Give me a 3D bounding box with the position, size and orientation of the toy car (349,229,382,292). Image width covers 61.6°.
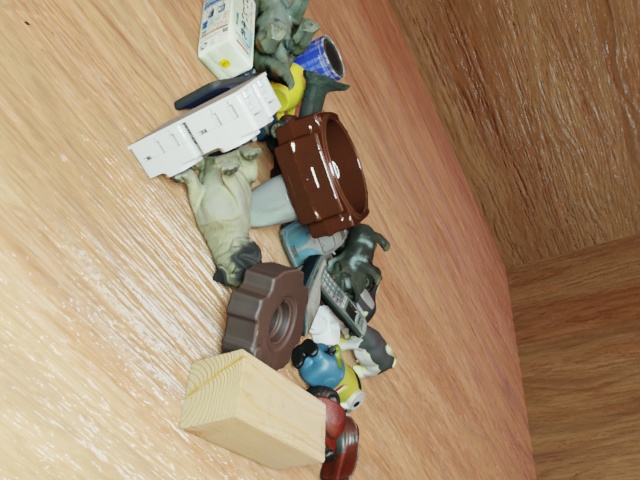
[{"bbox_3d":[0.088,0.038,1.267,0.073,0.056,0.201,-30,99,-59],"label":"toy car"}]

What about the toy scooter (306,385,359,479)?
[{"bbox_3d":[0.018,0.339,0.897,0.183,0.075,0.135,58,29,-36],"label":"toy scooter"}]

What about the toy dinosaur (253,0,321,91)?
[{"bbox_3d":[-0.088,-0.405,1.081,0.131,0.192,0.405,16,60,-15],"label":"toy dinosaur"}]

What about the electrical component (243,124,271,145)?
[{"bbox_3d":[-0.138,-0.219,0.969,0.045,0.078,0.102,-109,173,-64],"label":"electrical component"}]

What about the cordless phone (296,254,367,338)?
[{"bbox_3d":[0.012,0.130,0.958,0.184,0.089,0.147,48,31,-15],"label":"cordless phone"}]

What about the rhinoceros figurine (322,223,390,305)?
[{"bbox_3d":[0.067,0.056,1.097,0.112,0.073,0.190,31,75,-24],"label":"rhinoceros figurine"}]

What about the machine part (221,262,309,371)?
[{"bbox_3d":[-0.075,0.117,0.797,0.179,0.056,0.179,12,90,-67],"label":"machine part"}]

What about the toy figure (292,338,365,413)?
[{"bbox_3d":[0.019,0.238,0.958,0.180,0.082,0.089,52,33,-31],"label":"toy figure"}]

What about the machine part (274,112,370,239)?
[{"bbox_3d":[0.012,-0.116,0.930,0.201,0.087,0.200,-37,109,-70],"label":"machine part"}]

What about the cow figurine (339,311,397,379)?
[{"bbox_3d":[0.090,0.204,1.105,0.167,0.098,0.068,62,33,-21],"label":"cow figurine"}]

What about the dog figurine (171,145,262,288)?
[{"bbox_3d":[-0.135,-0.039,0.837,0.172,0.121,0.190,-55,137,-56],"label":"dog figurine"}]

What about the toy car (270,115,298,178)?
[{"bbox_3d":[-0.069,-0.134,1.015,0.089,0.053,0.202,-25,125,-65],"label":"toy car"}]

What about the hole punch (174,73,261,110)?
[{"bbox_3d":[-0.150,-0.205,0.863,0.116,0.142,0.092,-37,106,-49],"label":"hole punch"}]

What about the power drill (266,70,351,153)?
[{"bbox_3d":[-0.011,-0.244,1.141,0.086,0.207,0.232,33,17,31],"label":"power drill"}]

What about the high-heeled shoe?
[{"bbox_3d":[0.041,0.070,1.167,0.248,0.086,0.145,45,64,-14],"label":"high-heeled shoe"}]

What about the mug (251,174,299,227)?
[{"bbox_3d":[-0.084,-0.069,0.922,0.110,0.107,0.080,-76,145,-57],"label":"mug"}]

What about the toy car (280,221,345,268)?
[{"bbox_3d":[-0.002,-0.003,1.054,0.161,0.103,0.109,-32,104,-63],"label":"toy car"}]

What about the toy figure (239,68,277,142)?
[{"bbox_3d":[-0.128,-0.266,1.027,0.064,0.058,0.154,152,-84,-82],"label":"toy figure"}]
